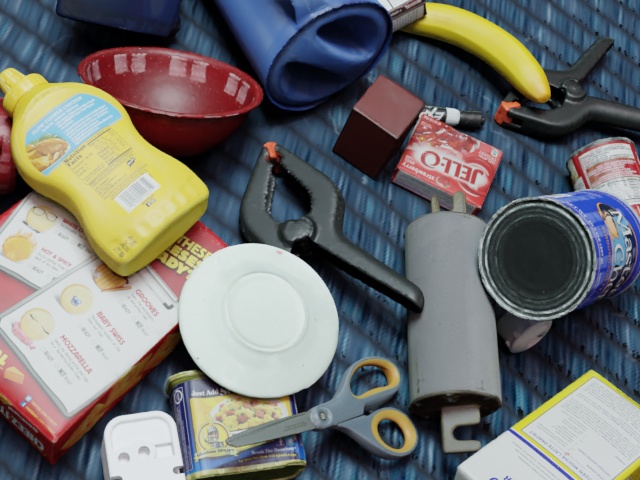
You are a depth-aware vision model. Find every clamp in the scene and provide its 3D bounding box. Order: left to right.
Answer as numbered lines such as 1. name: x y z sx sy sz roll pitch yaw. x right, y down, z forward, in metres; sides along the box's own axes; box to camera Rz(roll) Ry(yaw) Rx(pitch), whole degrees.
1. clamp: -0.006 0.001 0.926 0.164 0.036 0.210 -11 59 1
2. clamp: 0.263 -0.139 1.086 0.171 0.039 0.120 -24 61 -18

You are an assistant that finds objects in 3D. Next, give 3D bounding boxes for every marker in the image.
1. marker: 0.105 -0.124 1.050 0.121 0.020 0.020 5 61 -12

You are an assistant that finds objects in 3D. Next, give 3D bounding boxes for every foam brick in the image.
1. foam brick: 0.053 -0.104 0.992 0.051 0.078 0.053 37 60 4

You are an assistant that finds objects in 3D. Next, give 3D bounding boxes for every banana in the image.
1. banana: 0.151 -0.197 1.078 0.198 0.037 0.069 25 71 17

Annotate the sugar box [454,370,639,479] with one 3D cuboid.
1. sugar box: 0.199 0.183 0.867 0.175 0.048 0.093 -27 51 -32

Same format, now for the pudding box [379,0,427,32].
1. pudding box: 0.042 -0.255 1.075 0.090 0.039 0.113 -30 65 -7

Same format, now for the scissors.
1. scissors: 0.014 0.154 0.837 0.201 0.016 0.096 -28 84 -50

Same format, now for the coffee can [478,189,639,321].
1. coffee can: 0.212 0.010 0.923 0.103 0.103 0.140 55 30 16

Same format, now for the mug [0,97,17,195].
1. mug: -0.290 -0.078 0.870 0.081 0.117 0.093 -1 91 -21

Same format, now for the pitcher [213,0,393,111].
1. pitcher: -0.048 -0.255 1.002 0.144 0.149 0.243 -11 57 -40

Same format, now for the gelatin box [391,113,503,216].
1. gelatin box: 0.122 -0.070 1.018 0.089 0.030 0.073 26 59 1

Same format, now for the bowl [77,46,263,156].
1. bowl: -0.133 -0.117 0.940 0.162 0.055 0.162 9 28 -5

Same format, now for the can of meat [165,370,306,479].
1. can of meat: -0.065 0.147 0.838 0.102 0.057 0.084 -4 65 -17

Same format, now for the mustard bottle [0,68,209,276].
1. mustard bottle: -0.184 -0.067 0.838 0.192 0.058 0.096 44 69 10

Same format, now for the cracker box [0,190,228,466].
1. cracker box: -0.193 0.044 0.852 0.164 0.072 0.213 41 59 8

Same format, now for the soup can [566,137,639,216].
1. soup can: 0.283 -0.038 1.022 0.068 0.069 0.102 -4 64 -17
